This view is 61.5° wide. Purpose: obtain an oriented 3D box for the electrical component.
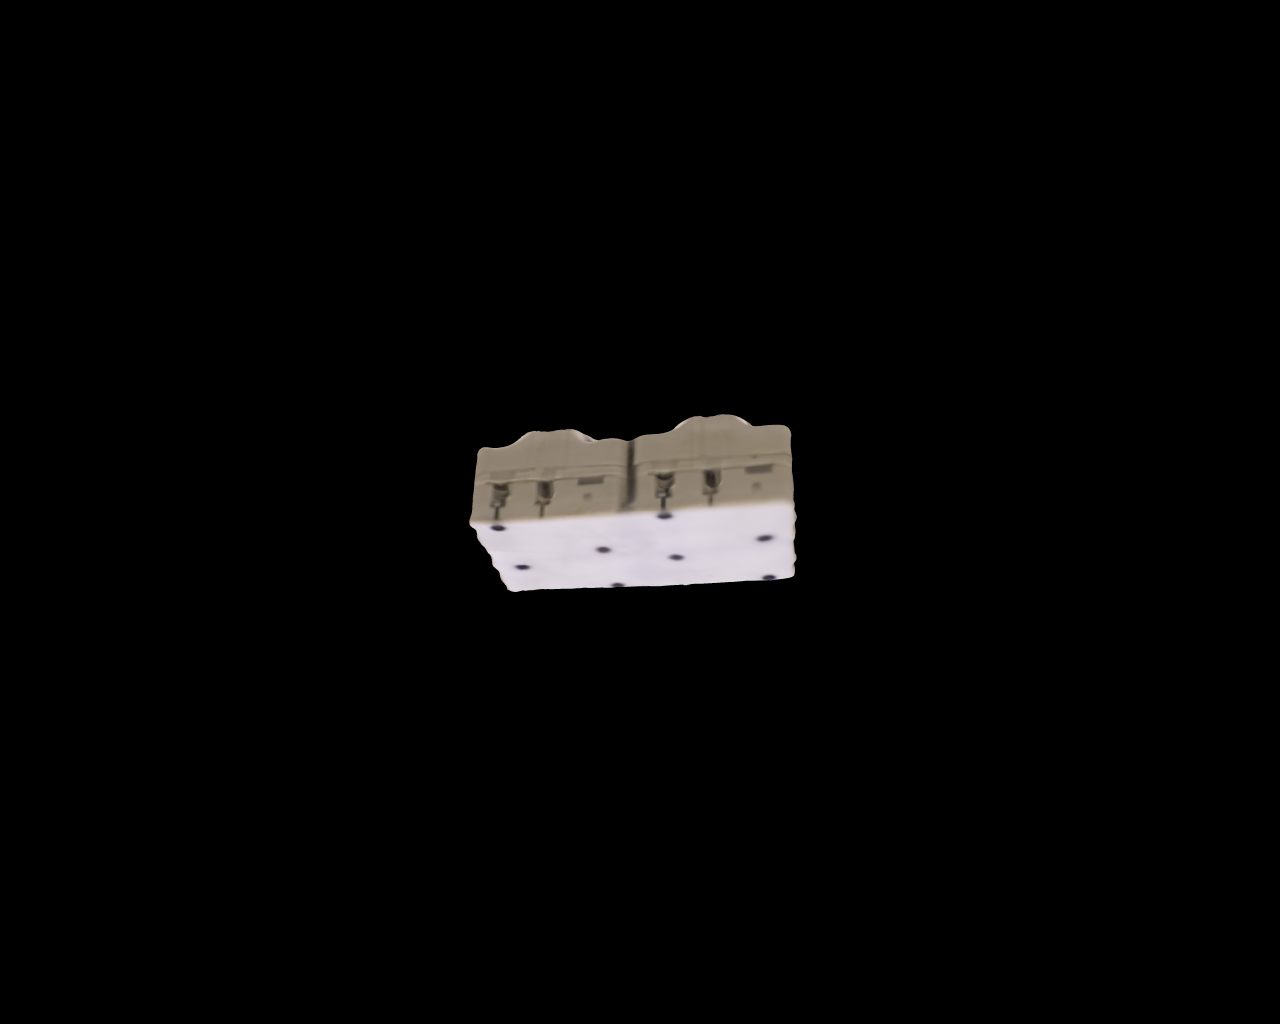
[{"bbox_3d":[0.001,-0.003,0.650,0.186,0.060,0.105,-4,-28,7],"label":"electrical component"}]
